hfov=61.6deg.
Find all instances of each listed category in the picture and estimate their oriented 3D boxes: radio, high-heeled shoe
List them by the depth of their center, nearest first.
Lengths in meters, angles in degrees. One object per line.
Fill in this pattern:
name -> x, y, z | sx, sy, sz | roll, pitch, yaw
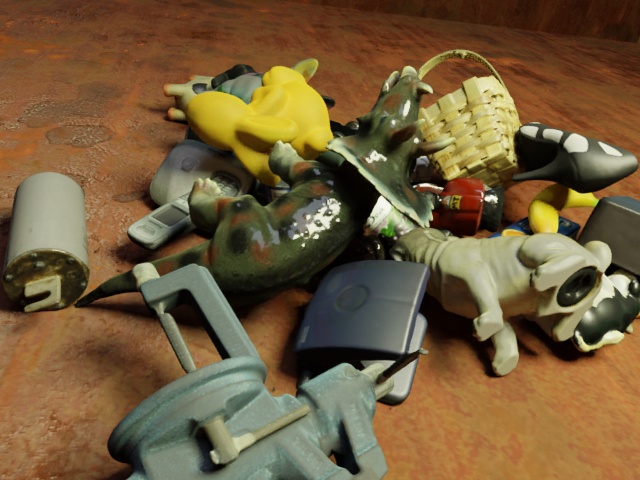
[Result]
radio -> 0.437, -0.002, 0.711 | 0.131, 0.073, 0.229 | 32, 23, 30
high-heeled shoe -> 0.348, -0.123, 0.727 | 0.145, 0.086, 0.249 | -7, 22, 34

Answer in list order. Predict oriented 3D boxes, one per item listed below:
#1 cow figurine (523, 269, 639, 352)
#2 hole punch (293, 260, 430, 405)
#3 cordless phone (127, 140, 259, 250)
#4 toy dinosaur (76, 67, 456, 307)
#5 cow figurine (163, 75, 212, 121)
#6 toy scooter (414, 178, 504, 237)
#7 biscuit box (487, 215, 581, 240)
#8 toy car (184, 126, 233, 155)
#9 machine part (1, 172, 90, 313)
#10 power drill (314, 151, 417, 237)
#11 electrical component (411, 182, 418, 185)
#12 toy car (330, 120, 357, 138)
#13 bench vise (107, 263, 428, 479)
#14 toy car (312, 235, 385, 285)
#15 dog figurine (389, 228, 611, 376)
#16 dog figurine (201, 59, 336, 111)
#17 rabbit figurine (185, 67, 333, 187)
cow figurine -> 0.323, 0.075, 0.610 | 0.167, 0.068, 0.098 | -7, 34, -25
hole punch -> 0.041, 0.075, 0.502 | 0.116, 0.092, 0.142 | 14, 51, 12
cordless phone -> -0.181, -0.047, 0.674 | 0.147, 0.088, 0.184 | 26, 39, 25
toy dinosaur -> -0.040, -0.009, 0.532 | 0.405, 0.131, 0.192 | -37, 29, -13
cow figurine -> -0.200, -0.283, 1.049 | 0.127, 0.085, 0.195 | 11, 28, 16
toy scooter -> 0.175, -0.047, 0.742 | 0.135, 0.075, 0.184 | 10, 2, 11
biscuit box -> 0.261, 0.019, 0.696 | 0.202, 0.059, 0.063 | -21, 41, -40
toy car -> -0.139, -0.147, 0.841 | 0.162, 0.109, 0.103 | 19, 8, 38
machine part -> -0.291, -0.005, 0.578 | 0.079, 0.079, 0.243 | -6, 33, -22
power drill -> 0.030, -0.107, 0.817 | 0.208, 0.085, 0.232 | 22, 46, 29
electrical component -> 0.151, -0.068, 0.846 | 0.094, 0.021, 0.063 | 5, 32, -6
toy car -> -0.003, -0.198, 0.989 | 0.202, 0.056, 0.073 | 23, 41, 24
bench vise -> -0.064, 0.102, 0.402 | 0.224, 0.128, 0.241 | -28, 62, -18
toy car -> -0.001, -0.002, 0.669 | 0.089, 0.053, 0.202 | -17, 36, -26
dog figurine -> 0.181, 0.020, 0.578 | 0.172, 0.121, 0.191 | -27, 40, -4
dog figurine -> -0.080, -0.248, 0.916 | 0.219, 0.108, 0.191 | -8, 35, 26
rabbit figurine -> -0.080, -0.138, 0.680 | 0.173, 0.121, 0.162 | 1, 42, -31
